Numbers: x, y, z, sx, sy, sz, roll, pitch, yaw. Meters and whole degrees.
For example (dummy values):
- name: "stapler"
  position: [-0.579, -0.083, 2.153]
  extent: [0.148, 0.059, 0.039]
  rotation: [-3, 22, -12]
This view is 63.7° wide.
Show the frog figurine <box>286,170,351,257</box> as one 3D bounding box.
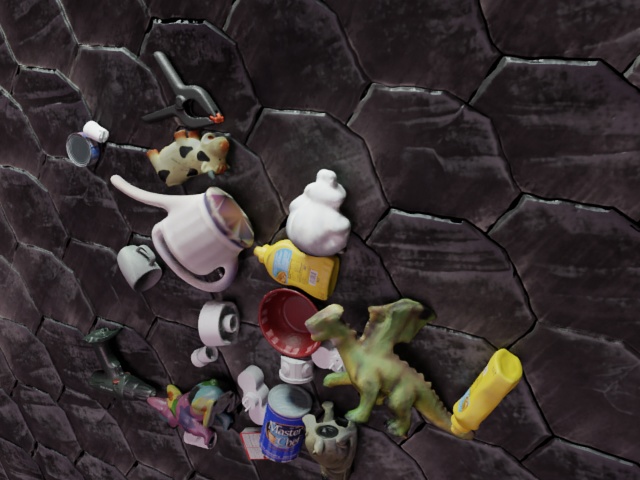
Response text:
- name: "frog figurine"
  position: [0.003, -0.051, 1.007]
  extent: [0.139, 0.124, 0.156]
  rotation: [38, 132, 34]

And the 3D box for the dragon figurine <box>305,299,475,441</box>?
- name: "dragon figurine"
  position: [0.154, 0.237, 1.006]
  extent: [0.409, 0.123, 0.241]
  rotation: [18, 99, -10]

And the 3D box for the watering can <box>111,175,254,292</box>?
- name: "watering can"
  position: [-0.288, -0.041, 1.128]
  extent: [0.222, 0.106, 0.345]
  rotation: [-32, 103, 20]
